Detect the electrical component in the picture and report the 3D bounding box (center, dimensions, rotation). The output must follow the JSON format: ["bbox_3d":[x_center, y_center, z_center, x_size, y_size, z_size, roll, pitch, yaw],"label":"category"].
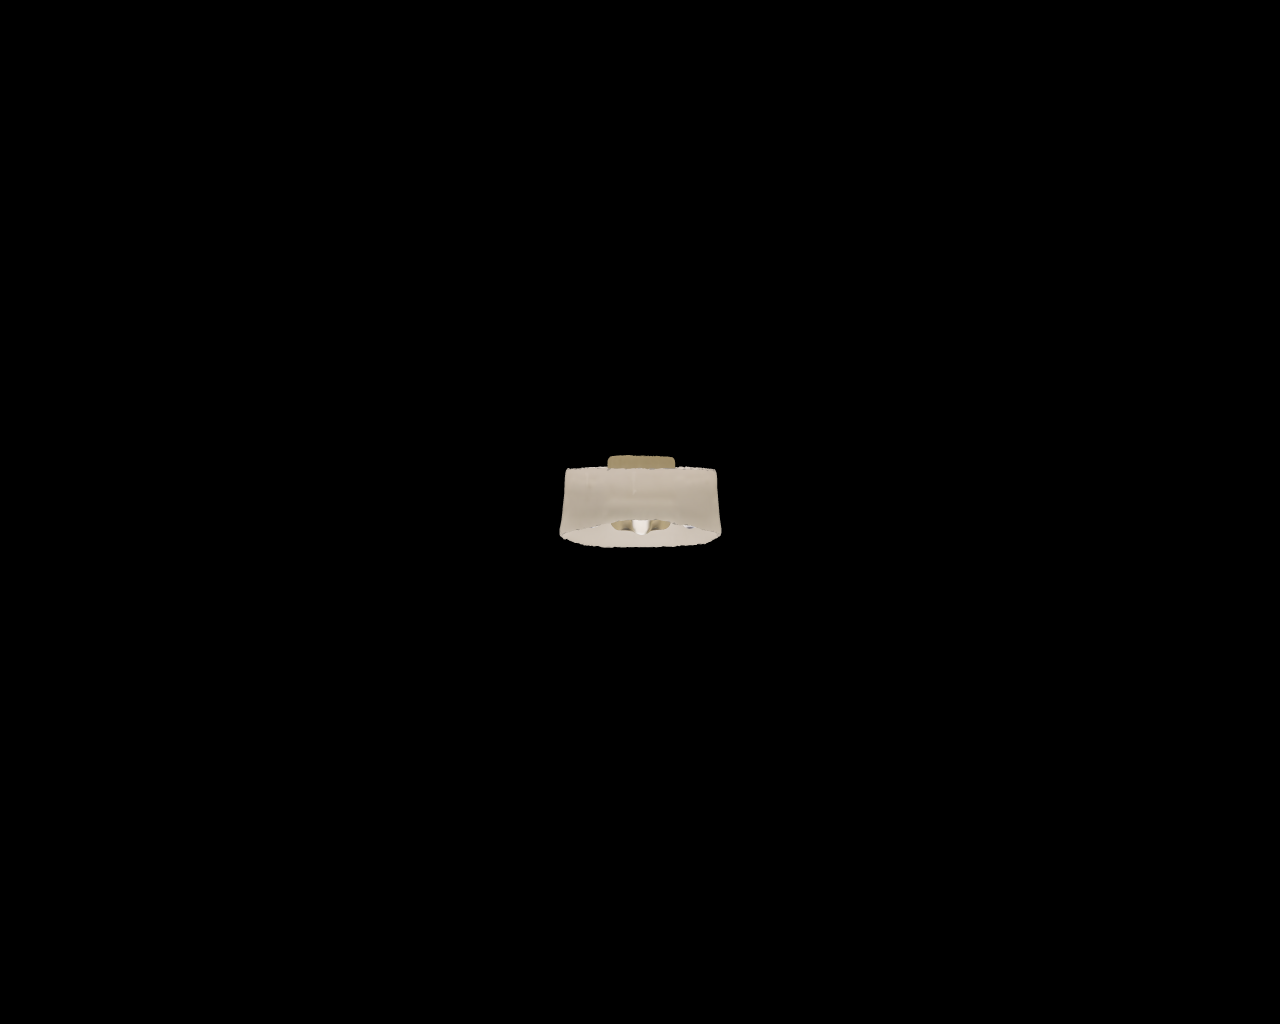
[{"bbox_3d":[0.001,-0.003,0.650,0.099,0.064,0.099,0,3,0],"label":"electrical component"}]
